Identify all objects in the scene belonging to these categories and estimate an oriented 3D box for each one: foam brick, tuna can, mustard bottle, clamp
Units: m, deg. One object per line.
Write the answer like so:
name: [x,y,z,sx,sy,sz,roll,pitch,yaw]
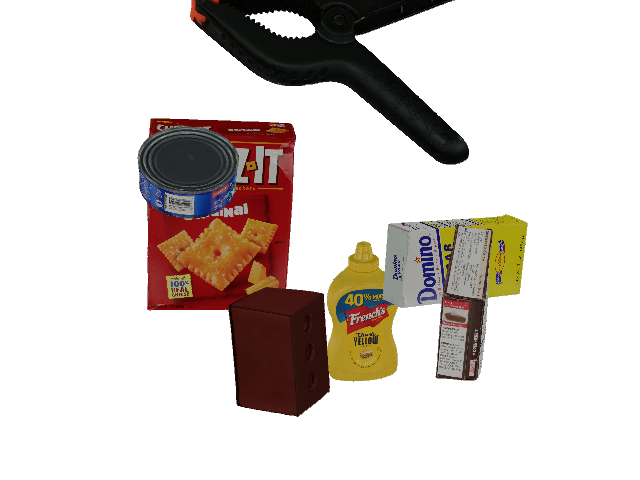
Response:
foam brick: [-0.029,0.078,0.765,0.051,0.078,0.052,4,17,29]
tuna can: [-0.114,-0.059,0.919,0.086,0.086,0.034,4,-45,-4]
mustard bottle: [0.057,0.093,1.437,0.096,0.192,0.058,-3,21,-8]
clamp: [0.015,-0.133,0.734,0.210,0.164,0.036,5,-27,-8]

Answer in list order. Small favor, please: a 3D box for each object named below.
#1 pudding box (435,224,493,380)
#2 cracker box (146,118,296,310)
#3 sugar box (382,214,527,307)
pudding box: [0.125,0.053,0.926,0.039,0.090,0.113,5,33,9]
cracker box: [-0.116,-0.026,1.224,0.164,0.214,0.072,1,22,-8]
sugar box: [0.159,0.023,1.246,0.175,0.093,0.048,-6,16,-32]
